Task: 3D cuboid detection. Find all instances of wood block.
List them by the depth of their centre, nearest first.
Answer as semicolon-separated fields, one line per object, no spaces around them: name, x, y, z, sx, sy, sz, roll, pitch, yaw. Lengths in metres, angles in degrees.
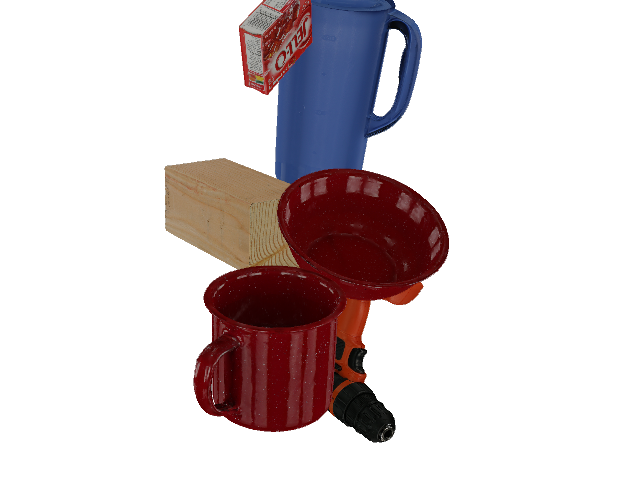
wood block;-0.101;-0.032;1.291;0.090;0.090;0.206;-10;21;-34

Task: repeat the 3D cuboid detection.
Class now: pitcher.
pitcher;0.019;-0.179;1.287;0.144;0.243;0.149;-7;28;-26

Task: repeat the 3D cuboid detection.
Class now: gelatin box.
gelatin box;-0.040;-0.193;1.003;0.030;0.089;0.073;24;-35;19

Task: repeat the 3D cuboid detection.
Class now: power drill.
power drill;0.049;0.119;1.240;0.057;0.188;0.185;13;15;-41

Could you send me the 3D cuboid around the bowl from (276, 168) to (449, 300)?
bowl;0.034;0.004;0.990;0.162;0.055;0.162;9;41;-8

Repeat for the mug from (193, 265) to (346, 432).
mug;-0.038;0.076;0.700;0.093;0.081;0.117;19;29;32
